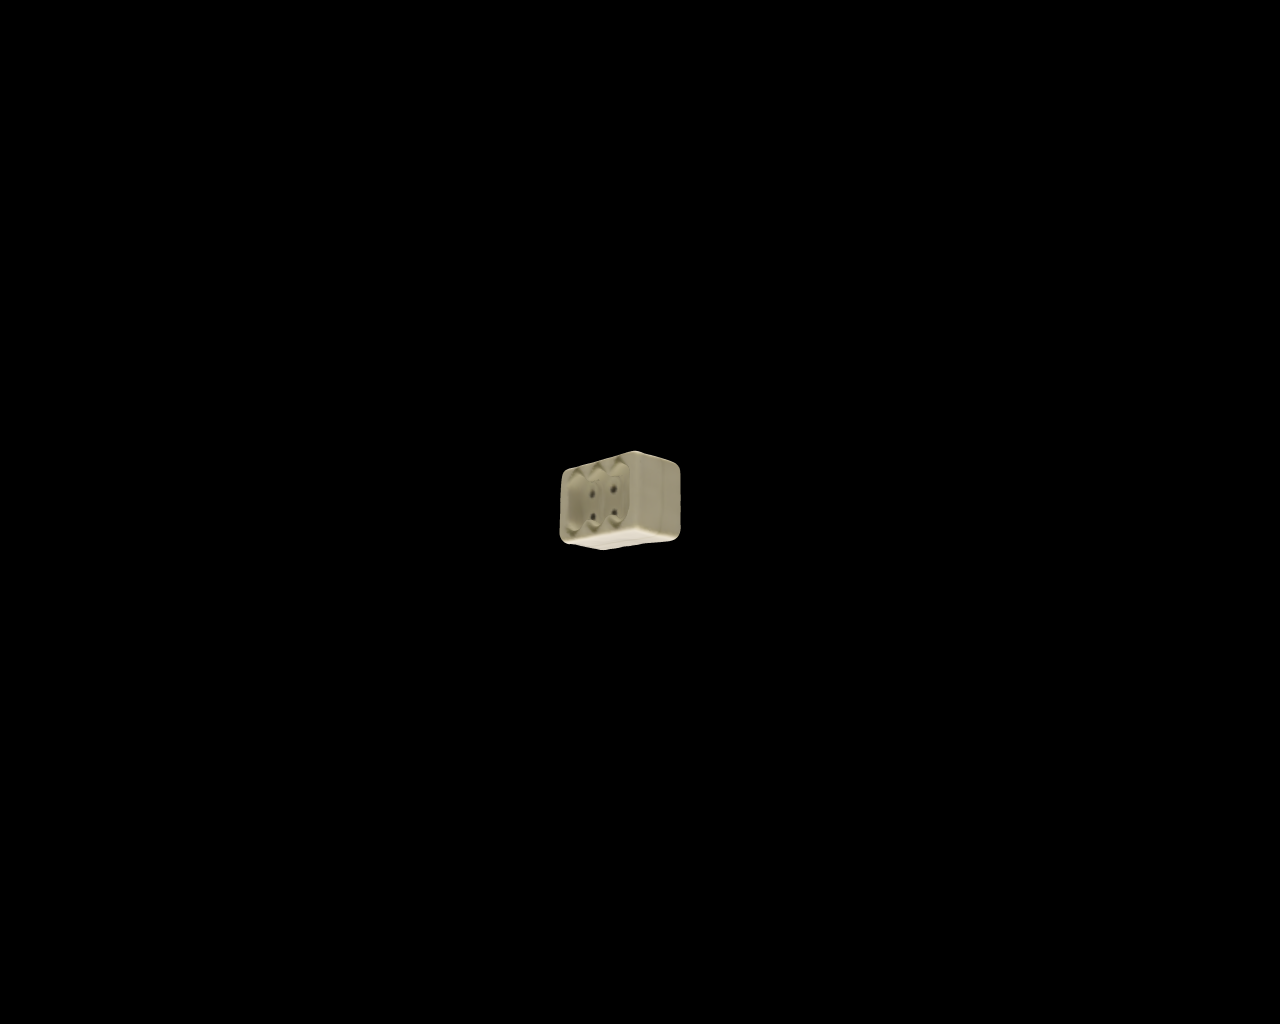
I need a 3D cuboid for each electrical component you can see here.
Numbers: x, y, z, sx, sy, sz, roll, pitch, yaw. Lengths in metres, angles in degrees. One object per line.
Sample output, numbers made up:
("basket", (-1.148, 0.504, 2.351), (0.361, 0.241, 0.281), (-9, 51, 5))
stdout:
("electrical component", (0.001, -0.003, 0.650), (0.065, 0.047, 0.077), (-11, -16, 42))
